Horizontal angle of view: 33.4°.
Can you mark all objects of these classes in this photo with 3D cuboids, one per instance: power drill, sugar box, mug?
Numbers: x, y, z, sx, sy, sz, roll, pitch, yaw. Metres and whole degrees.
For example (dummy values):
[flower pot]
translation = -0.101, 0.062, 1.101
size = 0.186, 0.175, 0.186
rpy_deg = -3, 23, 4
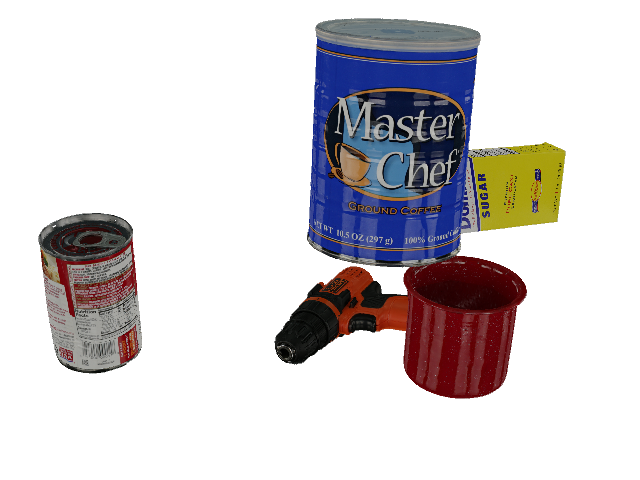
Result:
[power drill]
translation = 0.065, 0.089, 1.115
size = 0.188, 0.057, 0.184
rpy_deg = 11, 28, 24
[sugar box]
translation = 0.201, -0.061, 1.254
size = 0.176, 0.093, 0.048
rpy_deg = -8, 21, -26
[mug]
translation = 0.101, 0.063, 0.833
size = 0.093, 0.081, 0.117
rpy_deg = -11, 29, -27

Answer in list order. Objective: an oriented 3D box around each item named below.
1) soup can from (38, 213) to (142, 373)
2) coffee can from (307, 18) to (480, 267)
[soup can]
translation = -0.170, 0.040, 0.800
size = 0.068, 0.102, 0.068
rpy_deg = 0, 28, 0
[coffee can]
translation = 0.045, -0.066, 0.684
size = 0.103, 0.140, 0.103
rpy_deg = 2, 18, -1
